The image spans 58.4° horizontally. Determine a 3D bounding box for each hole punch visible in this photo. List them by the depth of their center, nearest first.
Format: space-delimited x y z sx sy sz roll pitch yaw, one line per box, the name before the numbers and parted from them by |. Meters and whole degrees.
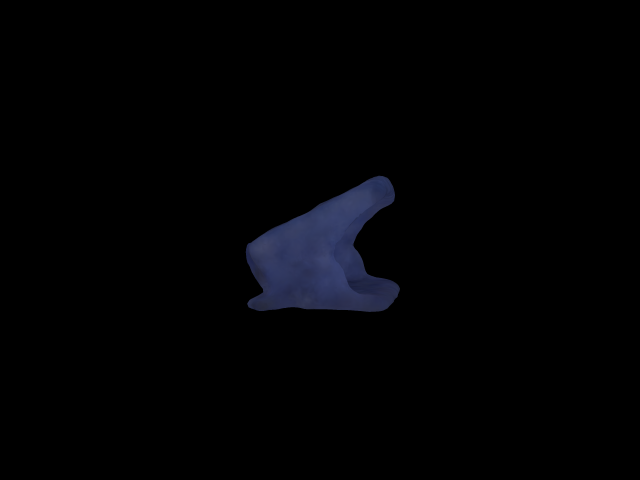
hole punch | 0.004 0.001 0.400 0.101 0.091 0.109 1 4 11
